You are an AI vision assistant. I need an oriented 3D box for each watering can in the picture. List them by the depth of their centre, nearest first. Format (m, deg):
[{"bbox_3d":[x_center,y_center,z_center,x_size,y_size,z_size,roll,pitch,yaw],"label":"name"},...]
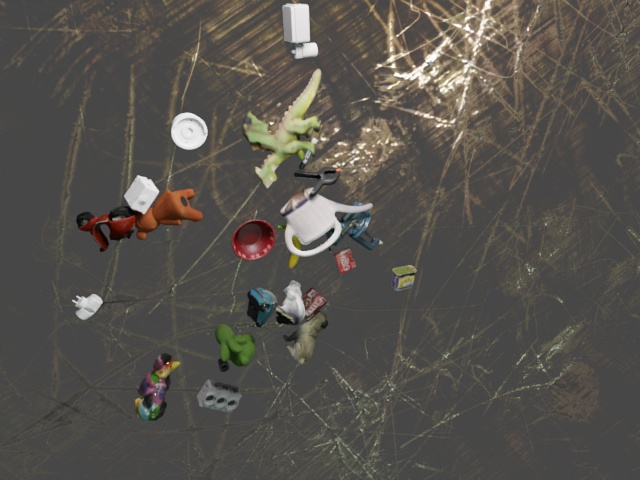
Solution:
[{"bbox_3d":[0.006,-0.094,1.862,0.349,0.223,0.104,-37,12,-8],"label":"watering can"}]

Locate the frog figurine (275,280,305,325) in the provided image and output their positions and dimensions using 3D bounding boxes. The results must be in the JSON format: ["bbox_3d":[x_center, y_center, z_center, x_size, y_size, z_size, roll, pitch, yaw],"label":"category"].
[{"bbox_3d":[-0.098,0.243,1.986,0.123,0.163,0.134,9,-40,31],"label":"frog figurine"}]

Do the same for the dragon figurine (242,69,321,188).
[{"bbox_3d":[-0.133,-0.369,1.705,0.243,0.403,0.124,1,22,-17],"label":"dragon figurine"}]
